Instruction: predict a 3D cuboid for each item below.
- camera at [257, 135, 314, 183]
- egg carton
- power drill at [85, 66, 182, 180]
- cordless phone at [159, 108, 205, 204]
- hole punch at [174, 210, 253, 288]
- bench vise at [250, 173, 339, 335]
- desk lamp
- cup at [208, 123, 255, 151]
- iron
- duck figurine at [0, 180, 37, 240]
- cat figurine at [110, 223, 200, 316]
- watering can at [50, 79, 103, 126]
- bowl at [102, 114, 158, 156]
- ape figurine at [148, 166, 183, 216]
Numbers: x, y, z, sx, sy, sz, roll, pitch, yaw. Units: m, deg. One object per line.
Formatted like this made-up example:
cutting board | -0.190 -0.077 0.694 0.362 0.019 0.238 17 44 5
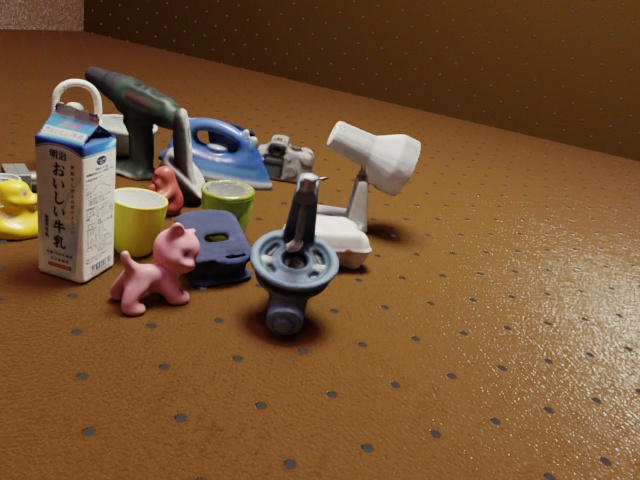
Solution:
camera | -0.084 -0.211 1.428 0.143 0.101 0.137 10 23 -1
egg carton | 0.009 0.004 1.002 0.151 0.069 0.107 1 24 -22
power drill | -0.401 -0.243 1.217 0.229 0.208 0.076 16 23 12
cordless phone | -0.271 -0.177 1.152 0.094 0.185 0.147 5 23 -14
hole punch | -0.162 0.010 0.880 0.109 0.091 0.100 -8 29 -37
bench vise | -0.041 -0.005 0.804 0.122 0.220 0.207 2 24 -19
desk lamp | 0.079 -0.121 1.141 0.203 0.213 0.118 8 23 -6
cup | -0.226 -0.239 1.436 0.118 0.095 0.091 3 24 -18
iron | -0.225 -0.206 1.299 0.258 0.141 0.118 12 23 2
duck figurine | -0.480 -0.052 0.888 0.105 0.086 0.077 0 25 -25
cat figurine | -0.215 0.028 0.779 0.128 0.118 0.067 -13 32 -44
watering can | -0.498 -0.231 1.164 0.172 0.194 0.101 29 29 37
bowl | -0.472 -0.242 1.359 0.167 0.075 0.167 9 23 -4
ape figurine | -0.292 -0.094 1.068 0.076 0.092 0.077 6 23 -11
